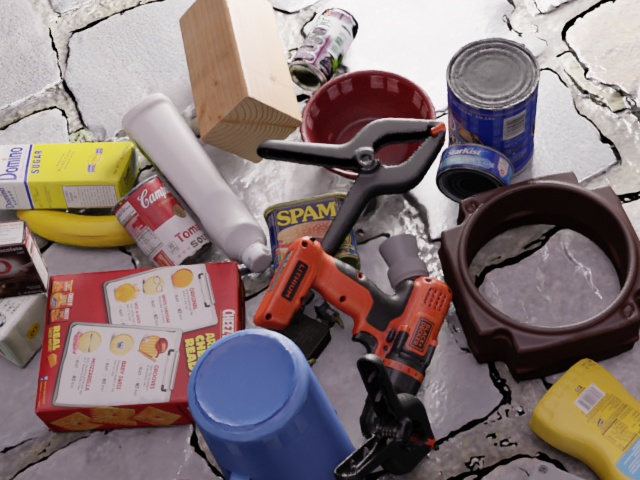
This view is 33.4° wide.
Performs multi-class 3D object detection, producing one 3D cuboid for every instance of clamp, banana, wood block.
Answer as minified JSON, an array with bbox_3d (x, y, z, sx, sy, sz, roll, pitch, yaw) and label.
[{"bbox_3d":[0.064,0.191,1.022,0.039,0.171,0.120,11,70,35],"label":"clamp"},{"bbox_3d":[0.042,-0.087,1.198,0.210,0.036,0.165,-31,67,-11],"label":"clamp"},{"bbox_3d":[-0.271,-0.019,1.272,0.198,0.037,0.069,-2,33,4],"label":"banana"},{"bbox_3d":[-0.100,-0.210,1.306,0.090,0.090,0.206,-39,49,31],"label":"wood block"}]

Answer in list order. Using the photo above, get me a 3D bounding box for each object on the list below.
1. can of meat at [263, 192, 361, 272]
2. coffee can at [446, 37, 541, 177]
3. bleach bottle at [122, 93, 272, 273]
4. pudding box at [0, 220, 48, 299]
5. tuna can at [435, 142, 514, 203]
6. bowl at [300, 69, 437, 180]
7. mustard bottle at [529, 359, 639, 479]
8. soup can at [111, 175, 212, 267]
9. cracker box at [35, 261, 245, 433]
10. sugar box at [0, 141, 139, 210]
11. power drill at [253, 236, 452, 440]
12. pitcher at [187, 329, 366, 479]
[{"bbox_3d":[-0.008,0.001,1.209,0.102,0.057,0.084,-11,61,2],"label":"can of meat"},{"bbox_3d":[0.196,-0.146,1.219,0.103,0.140,0.103,-4,59,6],"label":"coffee can"},{"bbox_3d":[-0.134,-0.059,1.230,0.068,0.102,0.251,-38,57,-3],"label":"bleach bottle"},{"bbox_3d":[-0.355,0.024,1.132,0.113,0.090,0.039,-9,54,-2],"label":"pudding box"},{"bbox_3d":[0.175,-0.072,1.210,0.086,0.086,0.033,11,63,14],"label":"tuna can"},{"bbox_3d":[0.059,-0.126,1.276,0.162,0.055,0.162,-4,59,6],"label":"bowl"},{"bbox_3d":[0.307,0.205,1.040,0.192,0.058,0.096,38,58,26],"label":"mustard bottle"},{"bbox_3d":[-0.180,-0.014,1.214,0.068,0.068,0.102,-39,88,-15],"label":"soup can"},{"bbox_3d":[-0.189,0.116,1.156,0.214,0.072,0.164,-4,60,4],"label":"cracker box"},{"bbox_3d":[-0.314,-0.079,1.291,0.176,0.048,0.093,1,36,5],"label":"sugar box"},{"bbox_3d":[0.029,0.095,1.105,0.187,0.057,0.184,28,72,-11],"label":"power drill"},{"bbox_3d":[-0.043,0.194,0.987,0.145,0.243,0.149,-24,53,-3],"label":"pitcher"}]
